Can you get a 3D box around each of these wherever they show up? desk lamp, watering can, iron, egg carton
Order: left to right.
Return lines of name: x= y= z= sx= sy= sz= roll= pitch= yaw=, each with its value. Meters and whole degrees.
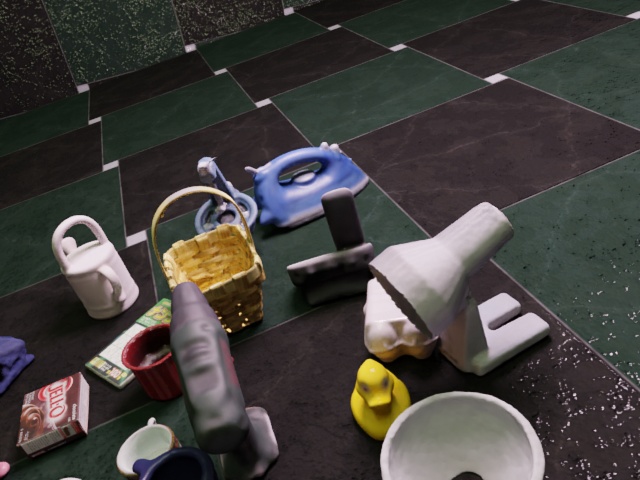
watering can: x=-0.426 y=0.043 z=1.054 sx=0.172 sy=0.194 sz=0.101 roll=0 pitch=37 yaw=24
iron: x=-0.027 y=-0.131 z=1.176 sx=0.258 sy=0.142 sz=0.118 roll=-25 pitch=34 yaw=-11
egg carton: x=0.117 y=0.108 z=0.836 sx=0.107 sy=0.069 sz=0.150 roll=-9 pitch=35 yaw=12
desk lamp: x=0.179 y=0.067 z=0.736 sx=0.203 sy=0.214 sz=0.117 roll=-27 pitch=35 yaw=-14

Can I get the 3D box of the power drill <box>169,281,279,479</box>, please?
power drill: x=-0.123 y=0.186 z=0.703 sx=0.075 sy=0.209 sz=0.229 roll=-23 pitch=34 yaw=-8

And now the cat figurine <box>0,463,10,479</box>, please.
cat figurine: x=-0.490 y=0.301 z=0.780 sx=0.127 sy=0.118 sz=0.067 roll=-9 pitch=35 yaw=12

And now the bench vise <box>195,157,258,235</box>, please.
bench vise: x=-0.197 y=-0.072 z=1.096 sx=0.122 sy=0.220 sz=0.206 roll=-27 pitch=35 yaw=-15

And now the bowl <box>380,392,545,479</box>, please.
bowl: x=0.152 y=0.250 z=0.612 sx=0.167 sy=0.075 sz=0.167 roll=-11 pitch=34 yaw=8

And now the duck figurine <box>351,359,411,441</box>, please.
duck figurine: x=0.071 y=0.188 z=0.726 sx=0.077 sy=0.086 sz=0.104 roll=-15 pitch=34 yaw=3

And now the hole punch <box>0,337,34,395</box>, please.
hole punch: x=-0.572 y=0.201 z=0.984 sx=0.108 sy=0.091 sz=0.101 roll=-1 pitch=37 yaw=23

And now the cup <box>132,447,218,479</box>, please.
cup: x=-0.162 y=0.299 z=0.660 sx=0.117 sy=0.095 sz=0.092 roll=8 pitch=41 yaw=33

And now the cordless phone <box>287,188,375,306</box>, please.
cordless phone: x=0.009 y=0.003 z=0.928 sx=0.147 sy=0.185 sz=0.094 roll=-18 pitch=34 yaw=-1
